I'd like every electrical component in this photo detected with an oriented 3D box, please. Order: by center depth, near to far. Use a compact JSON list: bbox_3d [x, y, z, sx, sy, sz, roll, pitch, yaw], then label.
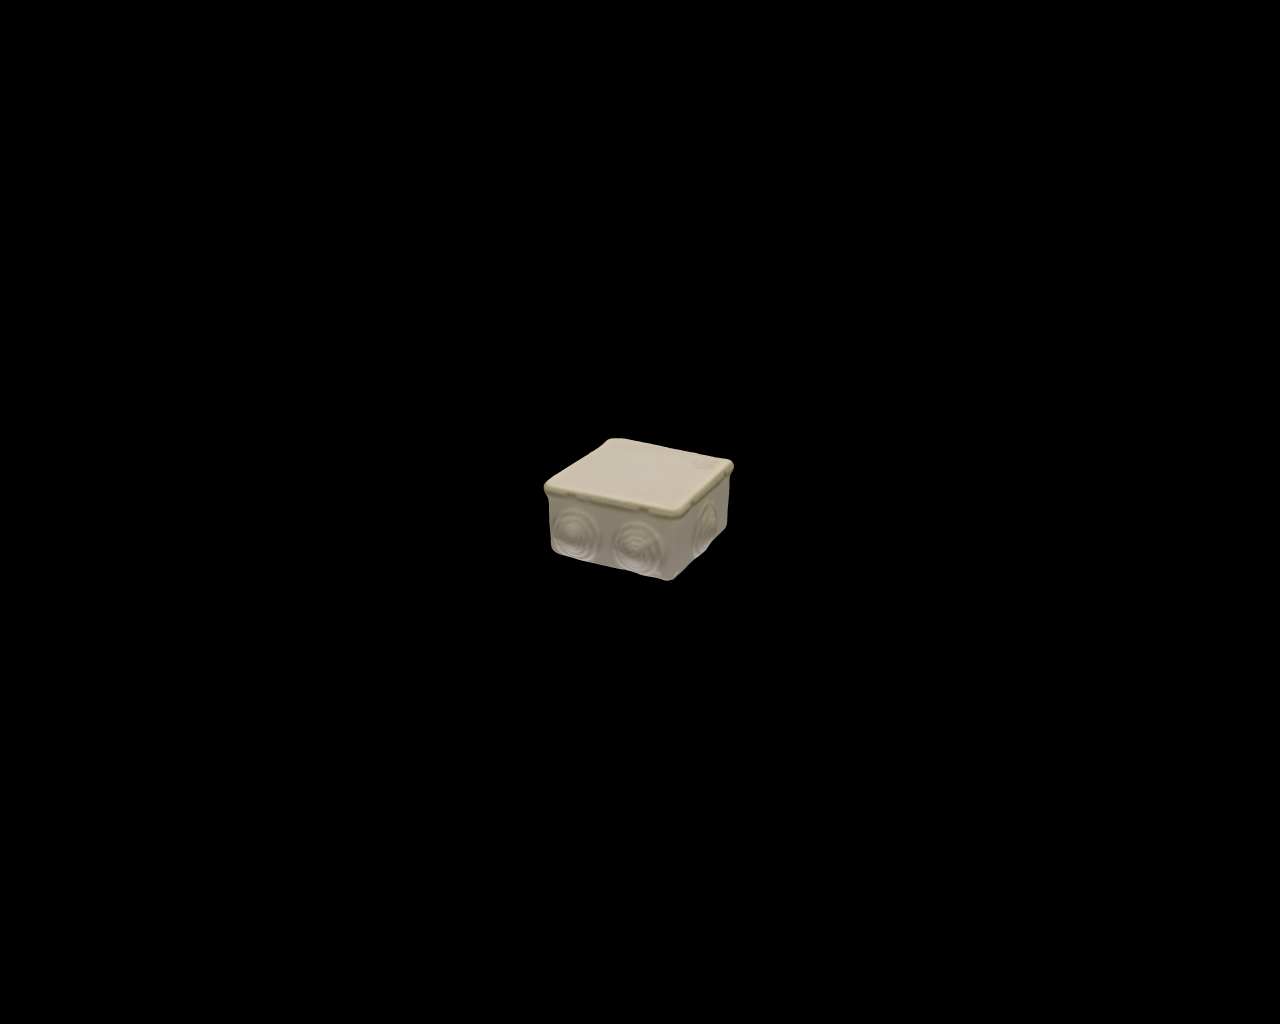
[{"bbox_3d":[0.001,-0.003,0.650,0.100,0.048,0.100,12,28,25],"label":"electrical component"}]
